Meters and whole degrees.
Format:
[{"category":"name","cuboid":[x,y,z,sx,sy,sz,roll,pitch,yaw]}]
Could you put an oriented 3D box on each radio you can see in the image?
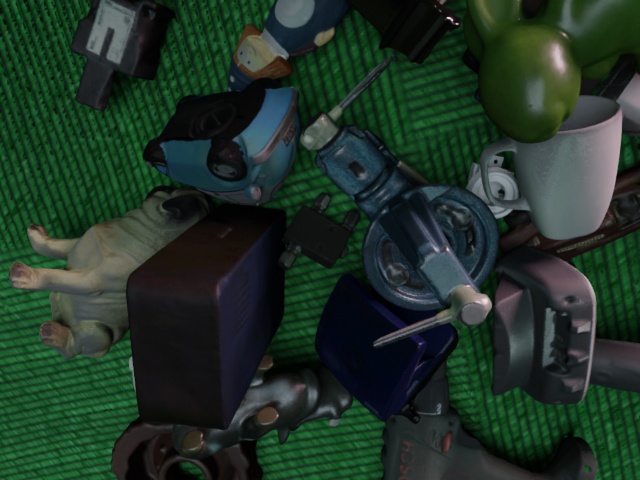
[{"category":"radio","cuboid":[-0.086,0.055,0.485,0.073,0.229,0.131,5,108,8]}]

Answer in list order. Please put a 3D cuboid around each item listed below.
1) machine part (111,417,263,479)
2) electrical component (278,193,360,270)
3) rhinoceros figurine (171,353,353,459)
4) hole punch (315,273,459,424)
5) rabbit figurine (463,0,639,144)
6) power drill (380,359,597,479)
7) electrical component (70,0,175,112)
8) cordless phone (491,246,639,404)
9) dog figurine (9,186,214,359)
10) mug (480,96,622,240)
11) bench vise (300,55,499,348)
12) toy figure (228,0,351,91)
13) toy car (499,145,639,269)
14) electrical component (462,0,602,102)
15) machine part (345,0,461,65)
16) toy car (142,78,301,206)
[{"category":"machine part","cuboid":[-0.152,0.270,0.630,0.179,0.056,0.179,2,103,7]},{"category":"electrical component","cuboid":[-0.001,-0.002,0.538,0.063,0.021,0.094,31,63,1]},{"category":"rhinoceros figurine","cuboid":[-0.059,0.176,0.553,0.190,0.073,0.112,-15,141,-10]},{"category":"hole punch","cuboid":[0.053,0.102,0.521,0.142,0.092,0.115,40,105,29]},{"category":"rabbit figurine","cuboid":[0.172,-0.153,0.380,0.159,0.121,0.170,42,85,20]},{"category":"power drill","cuboid":[0.167,0.215,0.558,0.207,0.086,0.231,15,96,0]},{"category":"electrical component","cuboid":[-0.202,-0.188,0.538,0.075,0.048,0.119,22,105,3]},{"category":"cordless phone","cuboid":[0.249,0.085,0.480,0.184,0.089,0.146,4,120,23]},{"category":"dog figurine","cuboid":[-0.193,0.039,0.571,0.191,0.121,0.172,-14,135,-6]},{"category":"mug","cuboid":[0.192,-0.052,0.446,0.110,0.081,0.107,-17,117,1]},{"category":"bench vise","cuboid":[0.075,-0.015,0.449,0.129,0.241,0.223,-31,112,9]},{"category":"toy figure","cuboid":[-0.037,-0.193,0.510,0.154,0.057,0.064,-41,50,15]},{"category":"toy car","cuboid":[0.270,-0.026,0.504,0.202,0.053,0.089,-27,101,12]},{"category":"electrical component","cuboid":[0.196,-0.174,0.478,0.115,0.058,0.134,30,105,3]},{"category":"machine part","cuboid":[0.044,-0.202,0.442,0.139,0.084,0.039,36,79,-8]},{"category":"toy car","cuboid":[-0.083,-0.080,0.514,0.162,0.109,0.102,-1,141,31]}]
